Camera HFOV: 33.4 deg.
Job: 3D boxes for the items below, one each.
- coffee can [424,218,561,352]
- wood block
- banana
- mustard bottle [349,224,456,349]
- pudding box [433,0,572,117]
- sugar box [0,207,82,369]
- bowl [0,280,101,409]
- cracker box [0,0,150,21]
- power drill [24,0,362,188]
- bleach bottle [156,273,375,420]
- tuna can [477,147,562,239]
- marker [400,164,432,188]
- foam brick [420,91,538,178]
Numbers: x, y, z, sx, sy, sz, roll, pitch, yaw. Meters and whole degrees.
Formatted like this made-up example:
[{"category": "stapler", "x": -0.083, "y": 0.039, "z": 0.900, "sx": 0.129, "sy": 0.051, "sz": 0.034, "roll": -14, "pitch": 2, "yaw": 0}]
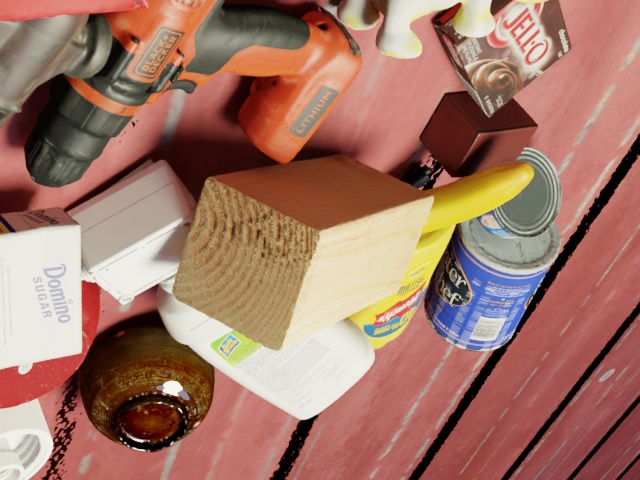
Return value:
[{"category": "coffee can", "x": 0.172, "y": 0.033, "z": 1.085, "sx": 0.102, "sy": 0.103, "sz": 0.140, "roll": -21, "pitch": 148, "yaw": -27}, {"category": "wood block", "x": -0.006, "y": 0.001, "z": 0.773, "sx": 0.205, "sy": 0.091, "sz": 0.090, "roll": -19, "pitch": 131, "yaw": -63}, {"category": "banana", "x": 0.084, "y": -0.026, "z": 0.895, "sx": 0.198, "sy": 0.037, "sz": 0.069, "roll": -13, "pitch": 170, "yaw": 15}, {"category": "mustard bottle", "x": 0.064, "y": 0.047, "z": 1.034, "sx": 0.096, "sy": 0.058, "sz": 0.192, "roll": -26, "pitch": 151, "yaw": -31}, {"category": "pudding box", "x": 0.145, "y": -0.159, "z": 0.834, "sx": 0.090, "sy": 0.039, "sz": 0.113, "roll": -39, "pitch": 152, "yaw": 3}, {"category": "sugar box", "x": -0.235, "y": 0.037, "z": 0.649, "sx": 0.175, "sy": 0.048, "sz": 0.093, "roll": -9, "pitch": 115, "yaw": -33}, {"category": "bowl", "x": -0.218, "y": 0.071, "z": 0.759, "sx": 0.162, "sy": 0.055, "sz": 0.162, "roll": -27, "pitch": 150, "yaw": -18}, {"category": "cracker box", "x": -0.168, "y": -0.164, "z": 0.420, "sx": 0.213, "sy": 0.072, "sz": 0.164, "roll": -12, "pitch": 143, "yaw": -25}, {"category": "power drill", "x": -0.074, "y": -0.097, "z": 0.665, "sx": 0.187, "sy": 0.057, "sz": 0.185, "roll": 5, "pitch": 133, "yaw": -52}, {"category": "bleach bottle", "x": -0.050, "y": 0.066, "z": 0.867, "sx": 0.102, "sy": 0.068, "sz": 0.250, "roll": -42, "pitch": 143, "yaw": 2}, {"category": "tuna can", "x": 0.184, "y": -0.044, "z": 1.005, "sx": 0.086, "sy": 0.086, "sz": 0.034, "roll": -20, "pitch": -171, "yaw": -28}, {"category": "marker", "x": 0.049, "y": -0.027, "z": 0.946, "sx": 0.121, "sy": 0.020, "sz": 0.020, "roll": -38, "pitch": 152, "yaw": 1}, {"category": "foam brick", "x": 0.135, "y": -0.092, "z": 0.912, "sx": 0.078, "sy": 0.051, "sz": 0.053, "roll": -11, "pitch": 143, "yaw": -39}]
